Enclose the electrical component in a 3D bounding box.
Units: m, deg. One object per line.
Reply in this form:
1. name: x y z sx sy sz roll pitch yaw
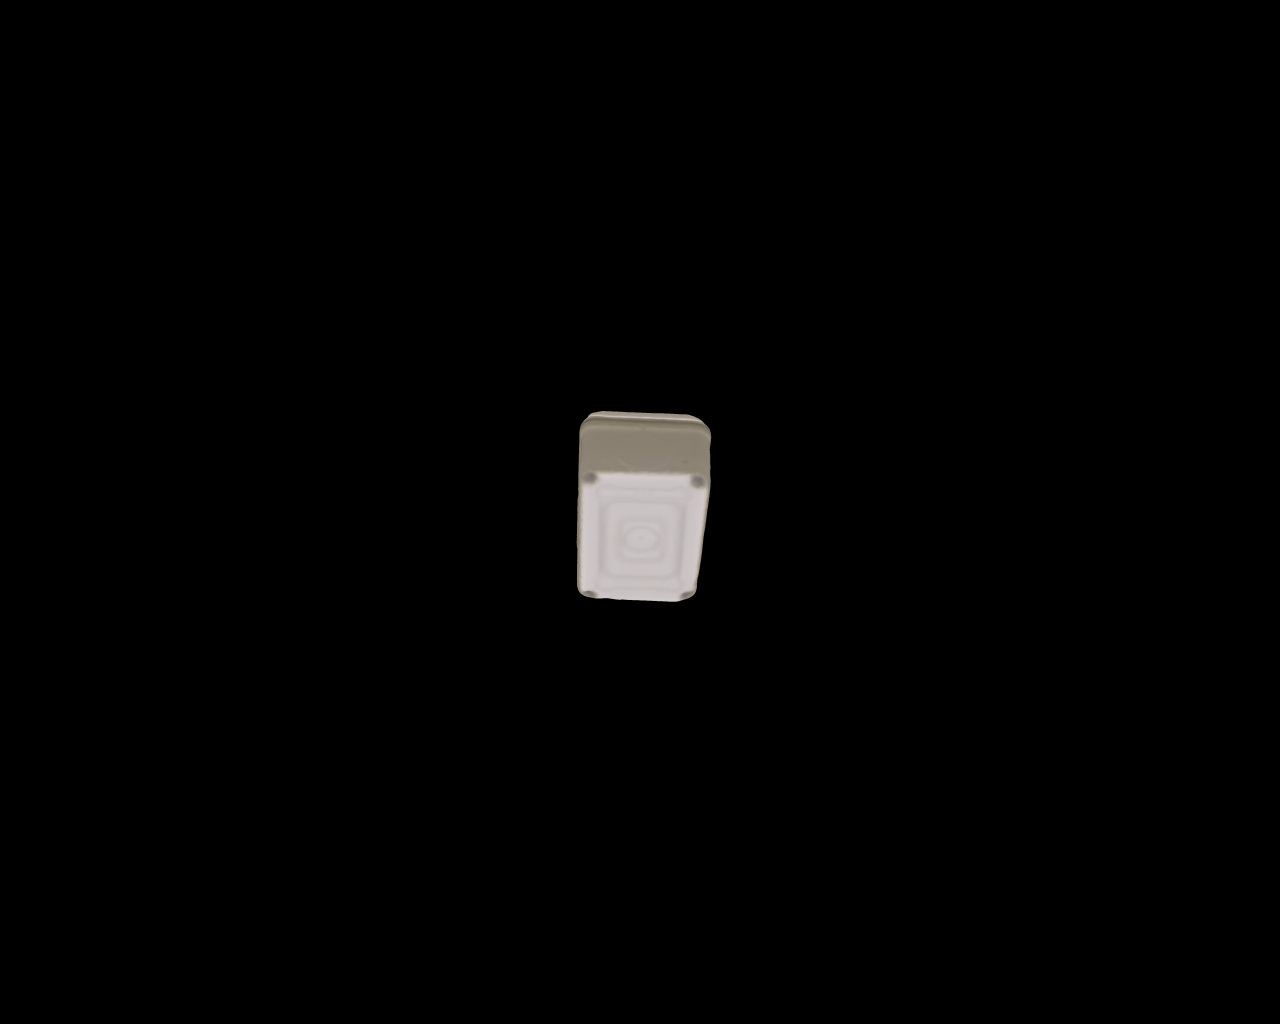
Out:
1. electrical component: 0.001 -0.003 0.650 0.078 0.113 0.057 2 43 -2
